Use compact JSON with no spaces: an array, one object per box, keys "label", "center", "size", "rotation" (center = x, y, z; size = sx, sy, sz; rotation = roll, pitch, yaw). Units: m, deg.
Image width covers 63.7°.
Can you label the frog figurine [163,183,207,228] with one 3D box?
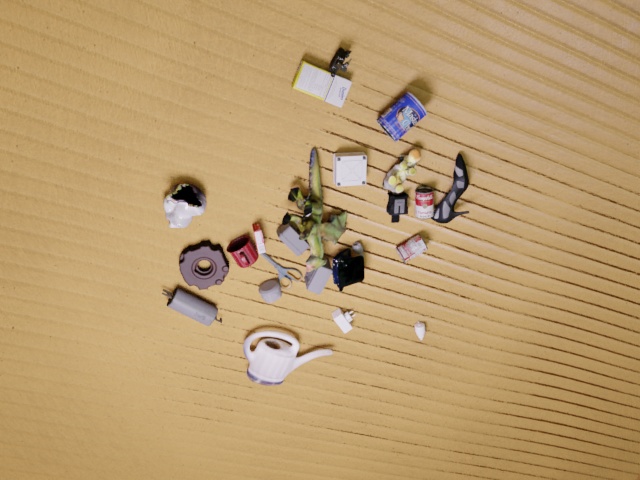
[{"label":"frog figurine","center":[-0.451,-0.108,1.717],"size":[0.137,0.125,0.156],"rotation":[-1,-32,-19]}]

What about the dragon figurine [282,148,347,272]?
[{"label":"dragon figurine","center":[0.005,-0.090,1.791],"size":[0.122,0.413,0.241],"rotation":[9,-10,43]}]

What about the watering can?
[{"label":"watering can","center":[-0.138,0.463,1.979],"size":[0.346,0.221,0.106],"rotation":[19,18,-16]}]
